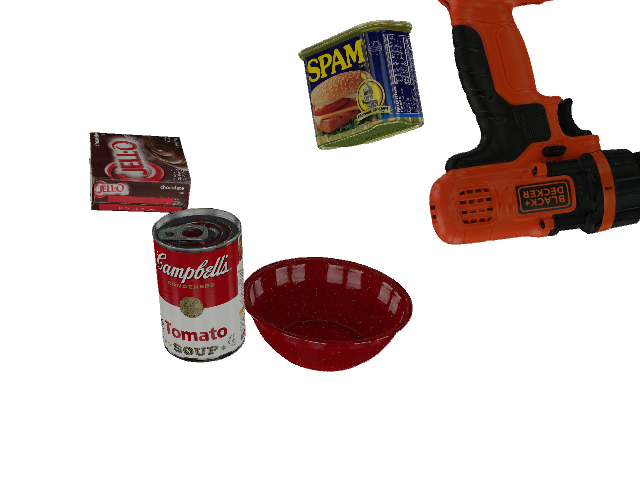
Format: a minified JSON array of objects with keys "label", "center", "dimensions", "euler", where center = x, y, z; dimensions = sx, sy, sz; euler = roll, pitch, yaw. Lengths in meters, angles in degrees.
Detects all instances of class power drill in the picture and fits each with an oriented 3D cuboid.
[{"label":"power drill","center":[0.152,-0.096,0.679],"dimensions":[0.184,0.187,0.057],"euler":[-8,-2,-5]}]

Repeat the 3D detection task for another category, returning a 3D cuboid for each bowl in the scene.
[{"label":"bowl","center":[0.004,0.076,1.009],"dimensions":[0.162,0.055,0.162],"euler":[4,27,-2]}]

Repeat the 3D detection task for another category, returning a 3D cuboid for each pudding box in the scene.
[{"label":"pudding box","center":[-0.175,-0.065,1.018],"dimensions":[0.090,0.039,0.113],"euler":[3,25,-15]}]

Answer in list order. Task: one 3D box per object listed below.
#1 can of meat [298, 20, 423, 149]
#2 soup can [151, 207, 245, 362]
[{"label":"can of meat","center":[0.034,-0.126,0.884],"dimensions":[0.057,0.084,0.102],"euler":[-6,-5,-42]},{"label":"soup can","center":[-0.093,0.035,0.829],"dimensions":[0.068,0.102,0.068],"euler":[0,28,0]}]
